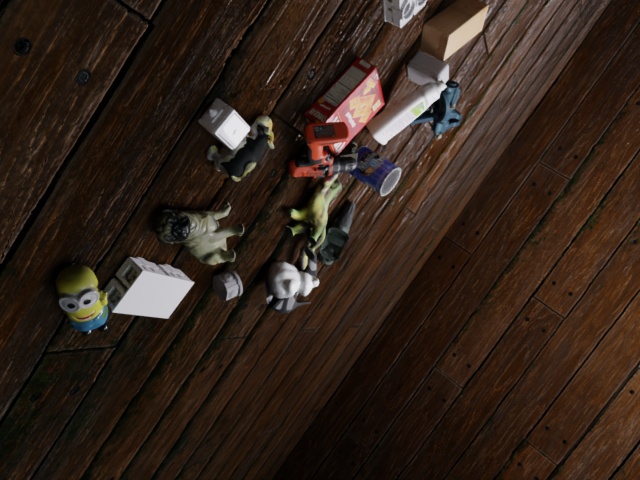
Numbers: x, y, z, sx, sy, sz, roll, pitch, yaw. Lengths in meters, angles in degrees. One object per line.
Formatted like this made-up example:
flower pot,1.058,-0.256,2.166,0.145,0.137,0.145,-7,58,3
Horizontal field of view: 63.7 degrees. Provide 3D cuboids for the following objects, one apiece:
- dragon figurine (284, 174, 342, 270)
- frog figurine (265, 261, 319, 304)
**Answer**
dragon figurine,0.005,-0.079,1.568,0.246,0.123,0.402,-52,166,-24
frog figurine,-0.085,0.123,1.578,0.139,0.159,0.121,-81,164,-70
